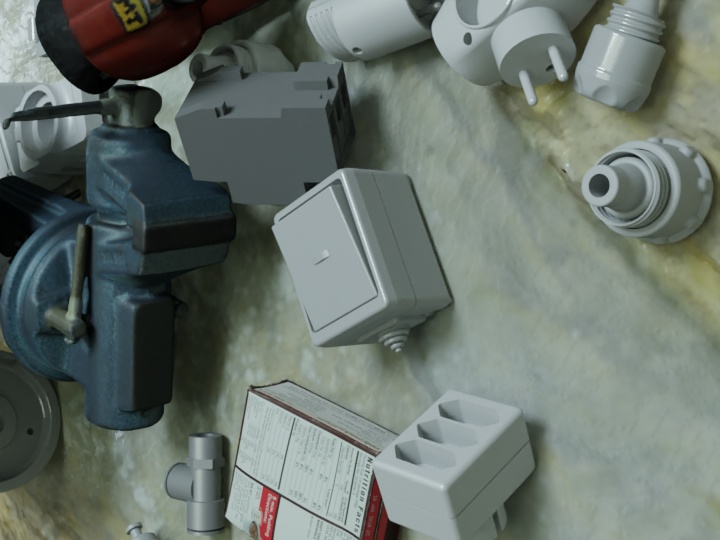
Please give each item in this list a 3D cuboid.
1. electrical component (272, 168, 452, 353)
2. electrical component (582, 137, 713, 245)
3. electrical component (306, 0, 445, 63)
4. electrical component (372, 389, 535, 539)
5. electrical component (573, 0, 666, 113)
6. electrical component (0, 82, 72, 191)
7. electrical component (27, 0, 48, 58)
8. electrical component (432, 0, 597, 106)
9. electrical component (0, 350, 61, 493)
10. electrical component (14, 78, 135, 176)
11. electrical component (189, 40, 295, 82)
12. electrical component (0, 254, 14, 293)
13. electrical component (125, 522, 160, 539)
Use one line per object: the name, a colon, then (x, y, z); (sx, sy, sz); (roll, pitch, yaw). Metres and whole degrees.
electrical component: (0.000, 0.000, 0.582); (0.062, 0.061, 0.096); (-32, 70, 39)
electrical component: (0.120, -0.035, 0.468); (0.048, 0.062, 0.048); (1, 91, 43)
electrical component: (0.007, -0.138, 0.585); (0.081, 0.043, 0.043); (-11, 83, 43)
electrical component: (0.052, 0.112, 0.538); (0.047, 0.066, 0.076); (11, 127, 43)
electrical component: (0.122, -0.104, 0.485); (0.035, 0.035, 0.061); (33, 111, 38)
electrical component: (-0.265, -0.091, 0.832); (0.062, 0.061, 0.096); (-22, 84, 41)
electrical component: (-0.197, -0.209, 0.761); (0.079, 0.063, 0.121); (-6, 86, 43)
electrical component: (0.079, -0.114, 0.512); (0.077, 0.044, 0.079); (-38, 51, 37)
electrical component: (-0.294, 0.119, 0.830); (0.060, 0.108, 0.108); (-18, 78, 48)
electrical component: (-0.209, -0.104, 0.778); (0.089, 0.056, 0.050); (-17, 79, 42)
electrical component: (-0.073, -0.117, 0.648); (0.043, 0.062, 0.043); (0, 90, 43)
electrical component: (-0.335, -0.003, 0.863); (0.150, 0.061, 0.089); (11, 56, 42)
electrical component: (-0.138, 0.206, 0.727); (0.040, 0.040, 0.078); (-51, 58, 31)
